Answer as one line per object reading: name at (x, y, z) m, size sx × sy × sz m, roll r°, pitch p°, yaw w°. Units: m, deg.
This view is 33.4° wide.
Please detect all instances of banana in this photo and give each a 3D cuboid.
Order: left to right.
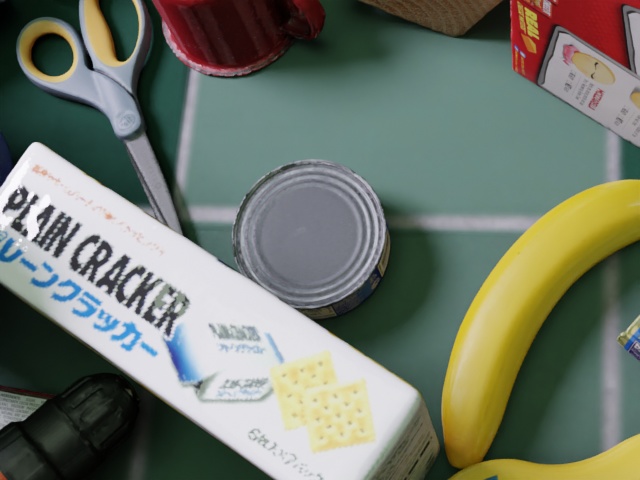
banana at (0.122, 0.030, 0.560) m, size 0.197 × 0.037 × 0.070 m, roll -43°, pitch 70°, yaw -5°

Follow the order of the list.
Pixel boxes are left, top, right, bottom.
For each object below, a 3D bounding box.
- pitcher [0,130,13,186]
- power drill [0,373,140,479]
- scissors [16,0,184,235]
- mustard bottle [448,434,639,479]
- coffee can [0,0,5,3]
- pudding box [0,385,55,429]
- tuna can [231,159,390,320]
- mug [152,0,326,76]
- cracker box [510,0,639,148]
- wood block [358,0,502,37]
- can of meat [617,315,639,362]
pitcher at (-0.236, -0.027, 0.519) m, size 0.149 × 0.243 × 0.145 m, roll 30°, pitch 93°, yaw -12°
power drill at (-0.121, 0.182, 0.519) m, size 0.184 × 0.057 × 0.188 m, roll -40°, pitch 83°, yaw -15°
scissors at (-0.135, -0.072, 0.651) m, size 0.096 × 0.016 × 0.202 m, roll -12°, pitch 70°, yaw 8°
mustard bottle at (0.106, 0.151, 0.513) m, size 0.191 × 0.058 × 0.096 m, roll -12°, pitch 71°, yaw 7°
coffee can at (-0.280, -0.147, 0.655) m, size 0.140 × 0.102 × 0.103 m, roll -41°, pitch 70°, yaw -4°
pudding box at (-0.189, 0.135, 0.582) m, size 0.090 × 0.039 × 0.113 m, roll 8°, pitch 72°, yaw 14°
tuna can at (-0.004, 0.001, 0.594) m, size 0.086 × 0.033 × 0.086 m, roll -3°, pitch 72°, yaw 10°
mug at (-0.050, -0.151, 0.626) m, size 0.117 × 0.081 × 0.093 m, roll 29°, pitch 79°, yaw 17°
cracker box at (0.197, -0.089, 0.518) m, size 0.214 × 0.164 × 0.072 m, roll 35°, pitch 83°, yaw 19°
wood block at (0.080, -0.237, 0.613) m, size 0.090 × 0.091 × 0.206 m, roll 18°, pitch 74°, yaw -13°
can of meat at (0.212, 0.042, 0.528) m, size 0.102 × 0.057 × 0.084 m, roll -45°, pitch 72°, yaw -6°
